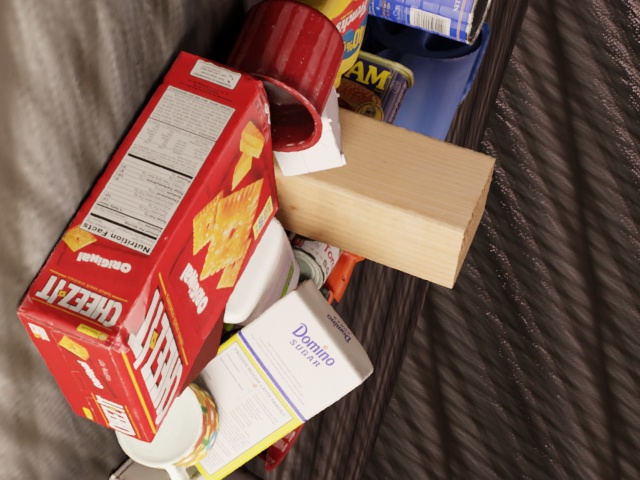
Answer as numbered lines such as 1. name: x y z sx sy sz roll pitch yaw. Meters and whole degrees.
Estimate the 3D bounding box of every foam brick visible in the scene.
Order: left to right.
1. foam brick: -0.113 0.076 0.829 0.078 0.051 0.053 -47 153 -63

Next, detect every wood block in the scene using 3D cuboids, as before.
1. wood block: 0.038 -0.046 0.939 0.090 0.206 0.090 91 22 -56

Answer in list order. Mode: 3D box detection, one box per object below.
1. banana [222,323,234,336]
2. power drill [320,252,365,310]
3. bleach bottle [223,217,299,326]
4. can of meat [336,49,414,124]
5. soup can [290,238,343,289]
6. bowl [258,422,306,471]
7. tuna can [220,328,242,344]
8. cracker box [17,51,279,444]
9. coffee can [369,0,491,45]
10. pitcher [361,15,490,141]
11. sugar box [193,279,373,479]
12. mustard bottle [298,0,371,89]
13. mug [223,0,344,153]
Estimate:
1. banana: -0.117 0.163 0.985 0.069 0.037 0.198 58 52 -73
2. power drill: 0.008 0.055 1.344 0.184 0.057 0.187 87 28 -69
3. bleach bottle: -0.062 0.042 0.989 0.251 0.068 0.102 70 45 -76
4. can of meat: 0.027 -0.133 1.014 0.057 0.102 0.084 60 53 -76
5. soup can: -0.008 0.001 1.155 0.068 0.068 0.102 98 17 -44
6. bowl: -0.048 0.193 1.285 0.162 0.055 0.162 -58 164 -28
7. tuna can: -0.066 0.124 0.971 0.086 0.034 0.086 -9 101 -58
8. cracker box: -0.102 0.008 0.721 0.164 0.072 0.213 87 25 -60
9. coffee can: 0.094 -0.256 1.023 0.102 0.140 0.103 20 90 -78
10. pitcher: 0.105 -0.158 1.250 0.145 0.149 0.243 -79 -179 -47
11. sugar box: -0.049 0.119 0.883 0.176 0.093 0.048 -37 178 22
12. mustard bottle: 0.010 -0.204 0.921 0.096 0.058 0.192 -40 150 -48
13. mug: -0.036 -0.122 0.808 0.117 0.093 0.081 -32 -146 57
